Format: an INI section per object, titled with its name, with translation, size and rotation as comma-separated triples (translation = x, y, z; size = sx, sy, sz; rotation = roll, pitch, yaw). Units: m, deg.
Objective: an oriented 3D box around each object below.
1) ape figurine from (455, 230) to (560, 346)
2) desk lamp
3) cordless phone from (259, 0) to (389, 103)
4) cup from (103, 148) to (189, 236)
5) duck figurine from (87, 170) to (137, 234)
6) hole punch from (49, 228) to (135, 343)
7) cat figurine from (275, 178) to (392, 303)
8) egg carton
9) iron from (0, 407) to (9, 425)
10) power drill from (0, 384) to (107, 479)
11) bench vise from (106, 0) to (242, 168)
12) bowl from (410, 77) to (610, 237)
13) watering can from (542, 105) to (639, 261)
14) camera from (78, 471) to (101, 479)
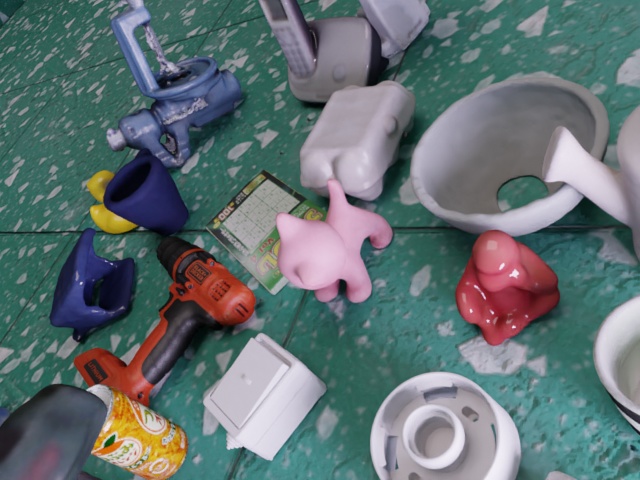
[ape figurine]
translation = 0.138, 0.028, 0.436
size = 0.077, 0.092, 0.076
rotation = -2, 53, 34
[desk lamp]
translation = 0.059, -0.343, 0.726
size = 0.118, 0.214, 0.202
rotation = -48, 42, -10
[cordless phone]
translation = -0.007, -0.266, 0.726
size = 0.147, 0.186, 0.094
rotation = 10, 61, 41
[cup]
translation = -0.221, -0.059, 0.766
size = 0.091, 0.095, 0.117
rotation = -21, 45, 19
[duck figurine]
translation = -0.299, -0.062, 0.831
size = 0.104, 0.086, 0.077
rotation = -21, 45, 19
[hole punch]
translation = -0.302, 0.056, 0.725
size = 0.101, 0.091, 0.108
rotation = -27, 43, 14
[cat figurine]
translation = 0.005, 0.002, 0.534
size = 0.067, 0.118, 0.128
rotation = -1, 54, 35
[egg carton]
translation = 0.044, -0.112, 0.643
size = 0.107, 0.070, 0.150
rotation = 4, 57, 38
[iron]
translation = -0.403, 0.253, 0.586
size = 0.119, 0.142, 0.257
rotation = -42, 42, -4
[power drill]
translation = -0.187, 0.232, 0.400
size = 0.075, 0.209, 0.229
rotation = -10, 49, 29
[bench vise]
translation = -0.236, -0.224, 0.826
size = 0.121, 0.220, 0.208
rotation = 12, 62, 41
[bowl]
translation = 0.169, -0.061, 0.505
size = 0.167, 0.075, 0.167
rotation = -19, 45, 21
[watering can]
translation = 0.235, -0.053, 0.361
size = 0.172, 0.195, 0.101
rotation = -22, 44, 18
[camera]
translation = -0.259, 0.282, 0.489
size = 0.136, 0.101, 0.143
rotation = -23, 44, 18
